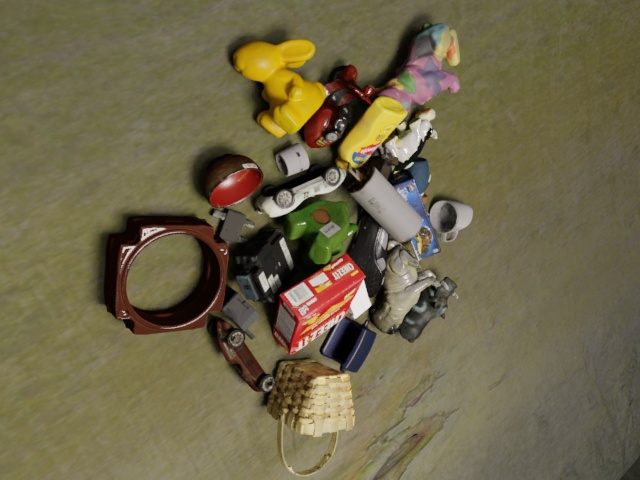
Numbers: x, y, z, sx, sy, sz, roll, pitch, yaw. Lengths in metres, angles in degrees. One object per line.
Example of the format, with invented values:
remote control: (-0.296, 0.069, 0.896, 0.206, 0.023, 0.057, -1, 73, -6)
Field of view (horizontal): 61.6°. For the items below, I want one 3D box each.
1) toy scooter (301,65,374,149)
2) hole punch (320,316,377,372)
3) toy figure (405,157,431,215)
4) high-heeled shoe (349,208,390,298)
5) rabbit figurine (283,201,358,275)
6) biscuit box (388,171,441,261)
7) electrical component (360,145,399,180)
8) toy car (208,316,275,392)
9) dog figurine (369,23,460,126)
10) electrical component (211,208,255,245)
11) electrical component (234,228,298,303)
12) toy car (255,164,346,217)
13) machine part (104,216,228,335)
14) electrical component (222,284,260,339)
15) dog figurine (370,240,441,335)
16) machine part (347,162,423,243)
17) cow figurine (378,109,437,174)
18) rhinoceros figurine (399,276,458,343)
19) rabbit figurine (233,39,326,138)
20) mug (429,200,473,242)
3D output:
toy scooter: (0.040, -0.258, 1.047, 0.075, 0.135, 0.184, 28, 89, -38)
hole punch: (0.082, 0.252, 1.265, 0.115, 0.092, 0.142, 32, 82, -41)
toy figure: (0.229, -0.116, 1.271, 0.058, 0.064, 0.154, -52, 145, -61)
high-heeled shoe: (0.128, 0.005, 1.248, 0.145, 0.086, 0.248, -55, 150, -45)
rabbit figurine: (-0.002, -0.003, 1.117, 0.159, 0.121, 0.170, -47, 162, -35)
biscuit box: (0.216, -0.055, 1.235, 0.059, 0.063, 0.202, -22, 114, 9)
electrical component: (0.119, -0.161, 1.159, 0.045, 0.102, 0.078, 34, 73, -34)
toy car: (-0.162, 0.235, 1.085, 0.053, 0.089, 0.201, -42, 125, -22)
dog figurine: (0.187, -0.350, 1.142, 0.219, 0.109, 0.191, -21, 116, -26)
electrical component: (-0.173, -0.025, 1.040, 0.094, 0.021, 0.063, 19, 93, -37)
electrical component: (-0.109, 0.055, 1.056, 0.134, 0.058, 0.114, -51, 129, -49)
toy car: (-0.037, -0.102, 1.079, 0.202, 0.074, 0.056, -27, 115, -25)
machine part: (-0.271, 0.061, 0.959, 0.201, 0.087, 0.201, 0, 106, -35)
electrical component: (-0.159, 0.145, 1.070, 0.048, 0.075, 0.119, -48, 121, -13)
dog figurine: (0.168, 0.115, 1.286, 0.190, 0.121, 0.172, -45, 85, 10)
machine part: (0.137, -0.073, 1.124, 0.243, 0.079, 0.079, 43, 78, -27)
cow figurine: (0.209, -0.224, 1.210, 0.167, 0.068, 0.098, -38, 115, -20)
rhinoceros figurine: (0.265, 0.168, 1.351, 0.190, 0.112, 0.073, -48, 123, -4)
rabbit figurine: (-0.073, -0.293, 0.974, 0.173, 0.122, 0.162, 43, 85, -16)
mug: (0.339, -0.050, 1.355, 0.107, 0.081, 0.109, -10, 105, -43)
